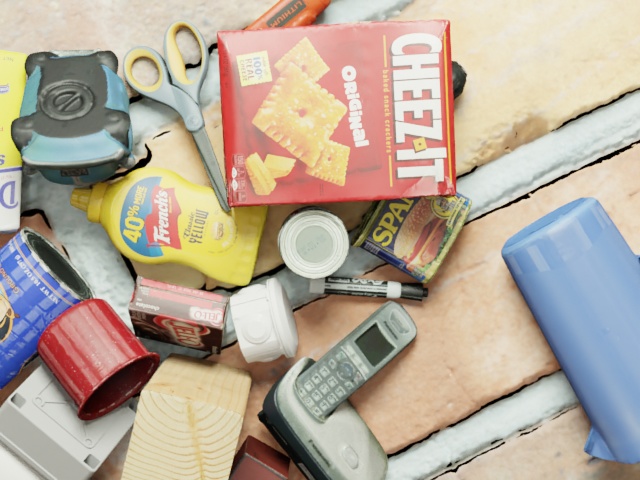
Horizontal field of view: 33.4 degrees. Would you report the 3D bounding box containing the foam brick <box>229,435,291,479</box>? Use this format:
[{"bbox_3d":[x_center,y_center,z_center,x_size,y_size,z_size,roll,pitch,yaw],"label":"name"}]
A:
[{"bbox_3d":[-0.065,0.236,1.061,0.053,0.078,0.051,31,93,-1],"label":"foam brick"}]

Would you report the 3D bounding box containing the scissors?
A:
[{"bbox_3d":[-0.143,-0.119,1.051,0.096,0.016,0.202,-8,79,8],"label":"scissors"}]

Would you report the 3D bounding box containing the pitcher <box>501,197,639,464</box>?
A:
[{"bbox_3d":[0.290,0.078,1.036,0.149,0.145,0.243,-31,90,-35],"label":"pitcher"}]

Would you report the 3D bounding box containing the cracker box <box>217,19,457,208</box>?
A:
[{"bbox_3d":[0.016,-0.116,0.990,0.213,0.072,0.164,-3,94,2],"label":"cracker box"}]

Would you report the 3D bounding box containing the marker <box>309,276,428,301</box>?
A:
[{"bbox_3d":[0.049,0.049,1.082,0.121,0.020,0.020,4,93,-1],"label":"marker"}]

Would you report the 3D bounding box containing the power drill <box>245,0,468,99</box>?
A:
[{"bbox_3d":[0.027,-0.167,1.051,0.184,0.057,0.187,-38,93,1],"label":"power drill"}]

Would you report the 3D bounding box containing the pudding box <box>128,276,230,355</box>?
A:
[{"bbox_3d":[-0.135,0.075,1.033,0.090,0.113,0.039,13,73,-1],"label":"pudding box"}]

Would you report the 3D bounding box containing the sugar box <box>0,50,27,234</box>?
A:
[{"bbox_3d":[-0.335,-0.096,1.030,0.093,0.048,0.176,3,83,-27],"label":"sugar box"}]

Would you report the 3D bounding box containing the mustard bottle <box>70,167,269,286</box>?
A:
[{"bbox_3d":[-0.152,-0.021,1.056,0.191,0.058,0.096,13,91,-1],"label":"mustard bottle"}]

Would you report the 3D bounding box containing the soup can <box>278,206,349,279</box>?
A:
[{"bbox_3d":[-0.007,0.001,1.037,0.068,0.102,0.068,0,93,-2],"label":"soup can"}]

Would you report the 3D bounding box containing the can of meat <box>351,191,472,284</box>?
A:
[{"bbox_3d":[0.092,-0.018,1.062,0.084,0.057,0.102,30,92,-5],"label":"can of meat"}]

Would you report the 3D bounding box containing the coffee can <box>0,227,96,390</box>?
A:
[{"bbox_3d":[-0.303,0.071,1.036,0.140,0.103,0.103,-42,93,1],"label":"coffee can"}]

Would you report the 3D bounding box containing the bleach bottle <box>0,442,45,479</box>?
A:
[{"bbox_3d":[-0.296,0.229,1.044,0.251,0.103,0.068,31,75,-3],"label":"bleach bottle"}]

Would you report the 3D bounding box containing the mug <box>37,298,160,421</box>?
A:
[{"bbox_3d":[-0.206,0.109,1.018,0.081,0.117,0.093,48,112,17],"label":"mug"}]

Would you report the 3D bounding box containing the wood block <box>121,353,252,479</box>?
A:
[{"bbox_3d":[-0.118,0.172,0.992,0.090,0.206,0.091,14,92,-2],"label":"wood block"}]
